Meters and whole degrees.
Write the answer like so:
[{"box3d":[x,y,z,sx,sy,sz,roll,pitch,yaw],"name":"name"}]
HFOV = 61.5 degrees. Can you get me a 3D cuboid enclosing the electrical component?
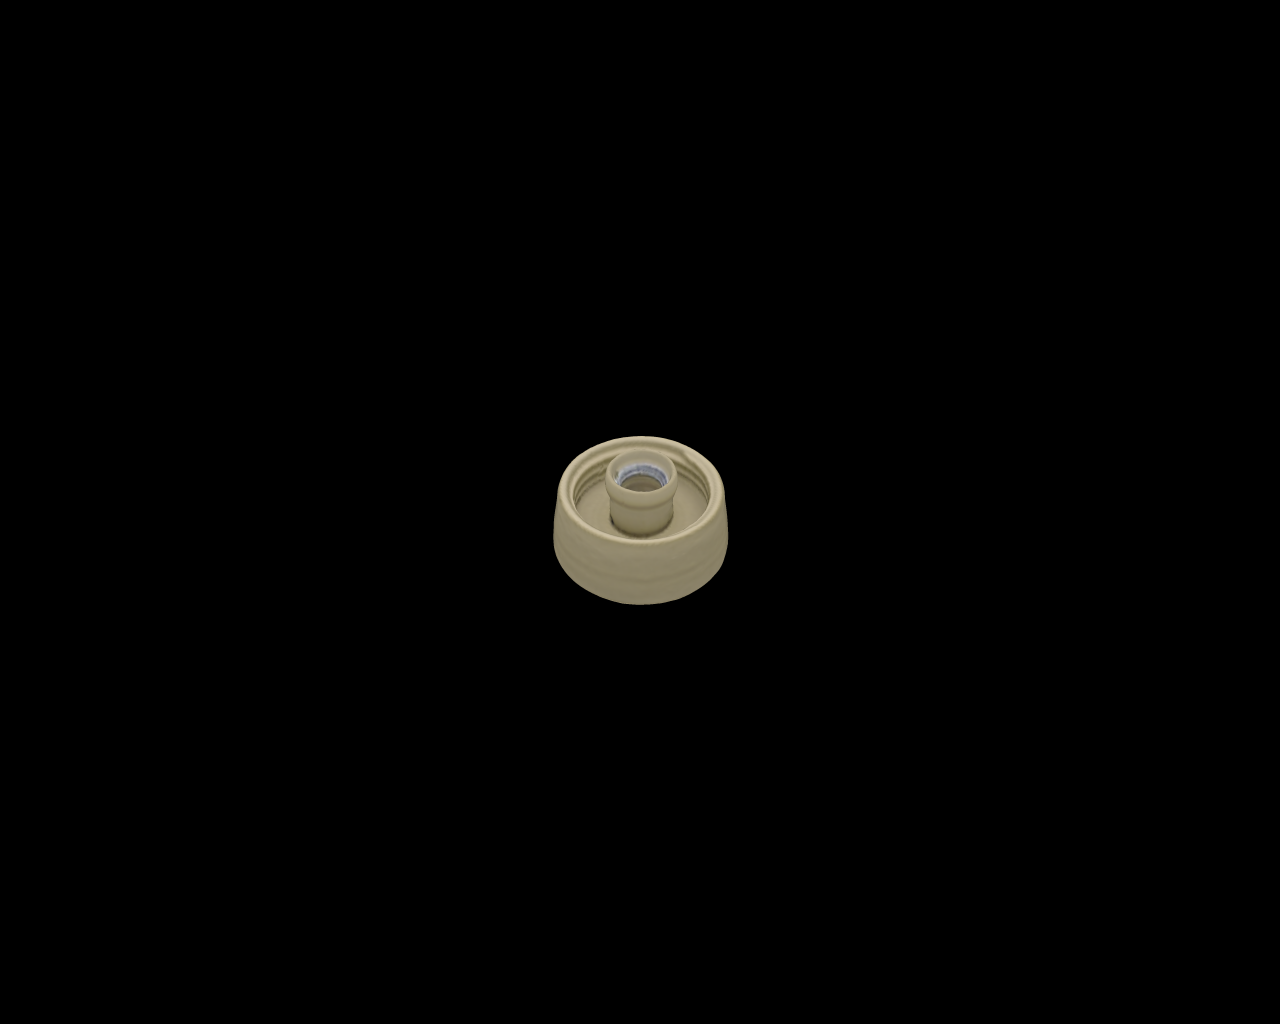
[{"box3d":[0.001,-0.003,0.650,0.108,0.060,0.108,0,42,0],"name":"electrical component"}]
